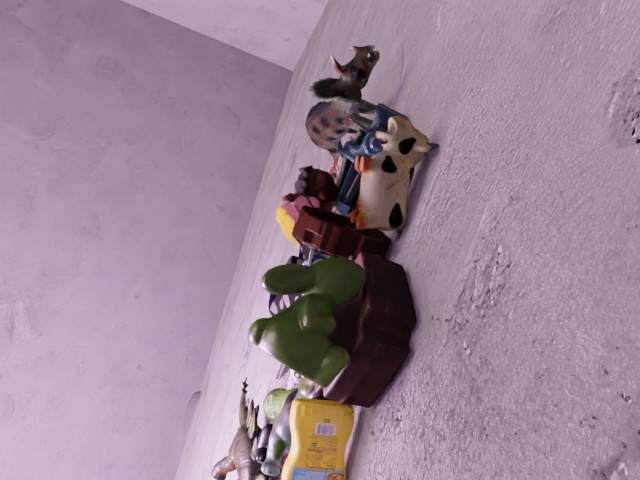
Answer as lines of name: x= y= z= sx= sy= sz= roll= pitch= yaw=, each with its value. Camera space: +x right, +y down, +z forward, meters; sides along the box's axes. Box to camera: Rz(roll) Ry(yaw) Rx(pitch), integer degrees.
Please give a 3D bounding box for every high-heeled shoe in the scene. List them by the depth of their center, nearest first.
high-heeled shoe: x=-0.050 y=0.153 z=1.261 sx=0.086 sy=0.145 sz=0.248 roll=-47 pitch=-34 yaw=-23

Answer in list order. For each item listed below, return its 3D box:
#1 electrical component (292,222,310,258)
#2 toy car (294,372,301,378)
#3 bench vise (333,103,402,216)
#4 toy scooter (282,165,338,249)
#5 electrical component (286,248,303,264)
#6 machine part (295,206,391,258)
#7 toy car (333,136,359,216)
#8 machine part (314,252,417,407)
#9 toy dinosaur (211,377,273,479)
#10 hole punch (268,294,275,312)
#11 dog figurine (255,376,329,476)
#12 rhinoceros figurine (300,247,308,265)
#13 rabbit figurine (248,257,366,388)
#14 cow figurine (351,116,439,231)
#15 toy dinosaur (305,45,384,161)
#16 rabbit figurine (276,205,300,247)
electrical component: x=-0.002 y=-0.004 z=1.193 sx=0.134 sy=0.058 sz=0.114 roll=50 pitch=154 yaw=23
toy car: x=-0.012 y=0.237 z=1.069 sx=0.202 sy=0.053 sz=0.089 roll=154 pitch=114 yaw=-72
bench vise: x=0.086 y=-0.151 z=1.073 sx=0.240 sy=0.129 sz=0.224 roll=-63 pitch=13 yaw=14
toy scooter: x=-0.025 y=-0.083 z=1.086 sx=0.075 sy=0.135 sz=0.184 roll=-12 pitch=55 yaw=32
electrical component: x=-0.052 y=0.071 z=1.393 sx=0.047 sy=0.075 sz=0.119 roll=126 pitch=154 yaw=-48
machine part: x=0.038 y=-0.008 z=0.959 sx=0.179 sy=0.179 sz=0.056 roll=-127 pitch=56 yaw=-73
toy car: x=0.069 y=-0.135 z=1.195 sx=0.056 sy=0.073 sz=0.201 roll=155 pitch=132 yaw=-70
machine part: x=0.065 y=0.138 z=0.836 sx=0.201 sy=0.087 sz=0.201 roll=-94 pitch=27 yaw=-56
toy dinosaur: x=-0.157 y=0.479 z=1.226 sx=0.198 sy=0.105 sz=0.472 roll=-62 pitch=24 yaw=5
hole punch: x=-0.096 y=0.152 z=1.438 sx=0.115 sy=0.092 sz=0.142 roll=126 pitch=155 yaw=-60
dog figurine: x=-0.025 y=0.299 z=0.941 sx=0.191 sy=0.108 sz=0.219 roll=152 pitch=139 yaw=-74
rhinoceros figurine: x=-0.018 y=0.039 z=1.308 sx=0.190 sy=0.073 sz=0.112 roll=-100 pitch=33 yaw=-63
rabbit figurine: x=-0.013 y=0.092 z=0.759 sx=0.170 sy=0.159 sz=0.121 roll=-57 pitch=2 yaw=-7
cow figurine: x=0.124 y=-0.111 z=0.906 sx=0.085 sy=0.127 sz=0.194 roll=-141 pitch=56 yaw=-76
toy dinosaur: x=0.034 y=-0.287 z=1.291 sx=0.405 sy=0.192 sz=0.131 roll=137 pitch=151 yaw=-60
rabbit figurine: x=-0.038 y=-0.075 z=1.438 sx=0.162 sy=0.122 sz=0.173 roll=-99 pitch=31 yaw=-54
